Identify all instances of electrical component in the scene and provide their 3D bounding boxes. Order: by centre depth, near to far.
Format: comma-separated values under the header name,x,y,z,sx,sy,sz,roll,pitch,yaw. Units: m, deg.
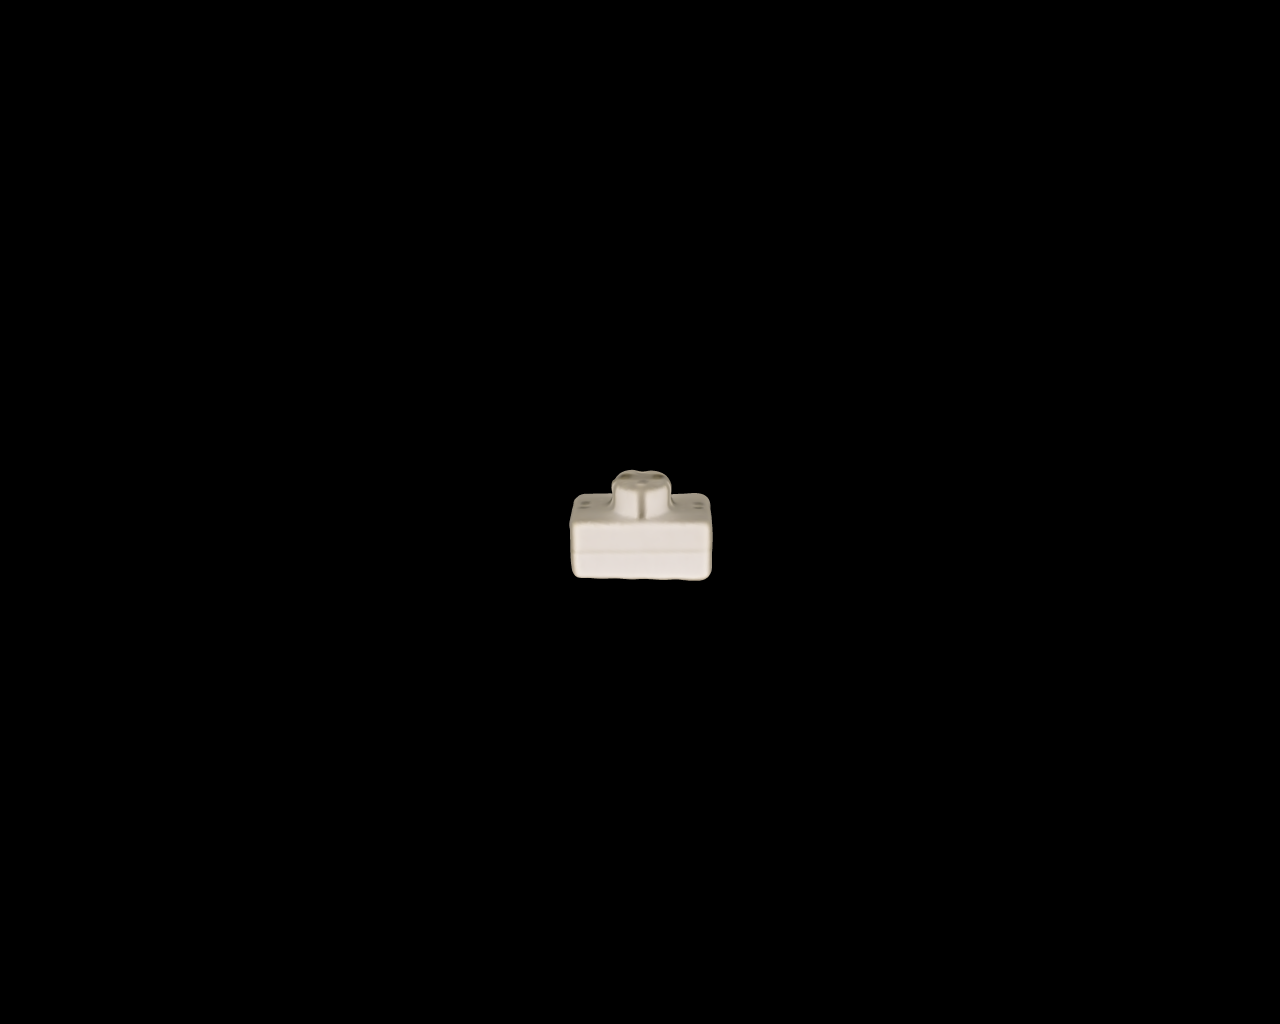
name,x,y,z,sx,sy,sz,roll,pitch,yaw
electrical component,0.001,-0.003,0.650,0.083,0.075,0.047,0,21,0
